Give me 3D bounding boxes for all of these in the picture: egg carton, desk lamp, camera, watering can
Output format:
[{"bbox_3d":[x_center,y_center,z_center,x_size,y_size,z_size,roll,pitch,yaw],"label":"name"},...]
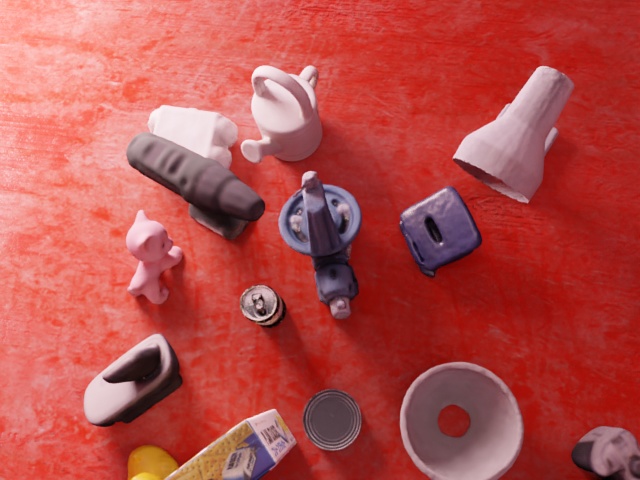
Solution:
[{"bbox_3d":[-0.212,-0.160,0.934,0.150,0.069,0.107,8,78,5],"label":"egg carton"},{"bbox_3d":[0.279,-0.142,0.825,0.118,0.213,0.203,32,81,10],"label":"desk lamp"},{"bbox_3d":[0.392,0.345,0.763,0.137,0.101,0.143,-33,77,-4],"label":"camera"},{"bbox_3d":[-0.054,-0.192,0.868,0.101,0.194,0.173,9,78,6],"label":"watering can"}]

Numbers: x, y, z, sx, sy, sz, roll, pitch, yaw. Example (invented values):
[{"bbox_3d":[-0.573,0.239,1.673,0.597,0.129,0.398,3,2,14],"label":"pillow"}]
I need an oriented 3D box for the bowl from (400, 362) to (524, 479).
[{"bbox_3d":[0.194,0.258,0.809,0.167,0.075,0.167,-1,77,3],"label":"bowl"}]

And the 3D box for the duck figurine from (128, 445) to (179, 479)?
[{"bbox_3d":[-0.244,0.345,0.810,0.077,0.086,0.104,-29,77,-3],"label":"duck figurine"}]

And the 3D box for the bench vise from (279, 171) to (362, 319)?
[{"bbox_3d":[0.018,-0.003,0.806,0.121,0.220,0.207,-31,77,-3],"label":"bench vise"}]

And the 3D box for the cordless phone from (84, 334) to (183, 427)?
[{"bbox_3d":[-0.280,0.196,0.796,0.147,0.185,0.094,-40,77,-6],"label":"cordless phone"}]

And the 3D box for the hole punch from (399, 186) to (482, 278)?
[{"bbox_3d":[0.179,-0.011,0.864,0.101,0.091,0.108,-25,77,-2],"label":"hole punch"}]

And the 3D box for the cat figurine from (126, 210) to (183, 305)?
[{"bbox_3d":[-0.262,0.026,0.869,0.067,0.118,0.128,14,78,7],"label":"cat figurine"}]

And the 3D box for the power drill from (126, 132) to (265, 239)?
[{"bbox_3d":[-0.163,-0.070,0.839,0.229,0.208,0.076,29,80,10],"label":"power drill"}]
